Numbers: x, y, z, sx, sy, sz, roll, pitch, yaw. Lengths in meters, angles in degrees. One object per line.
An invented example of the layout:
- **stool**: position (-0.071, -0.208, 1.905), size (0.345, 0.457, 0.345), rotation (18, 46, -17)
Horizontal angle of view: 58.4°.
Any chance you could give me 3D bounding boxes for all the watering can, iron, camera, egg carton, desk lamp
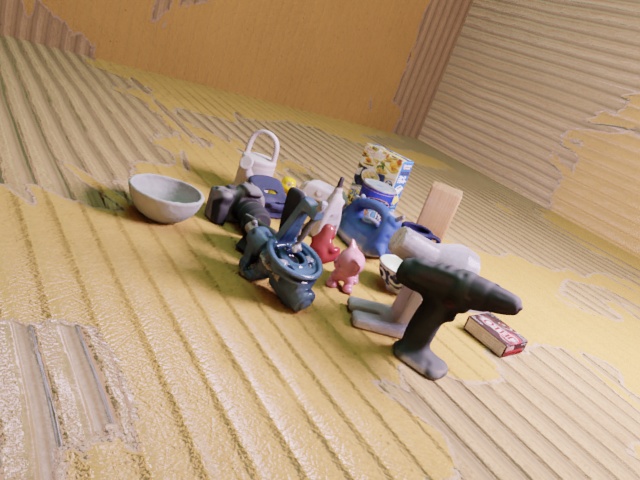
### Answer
- **watering can**: position (-0.173, -0.210, 1.592), size (0.101, 0.194, 0.172), rotation (17, 20, -10)
- **iron**: position (0.130, -0.051, 1.547), size (0.119, 0.141, 0.257), rotation (3, 26, -40)
- **camera**: position (-0.182, -0.077, 1.372), size (0.144, 0.101, 0.136), rotation (6, 24, -35)
- **egg carton**: position (0.008, -0.132, 1.748), size (0.150, 0.069, 0.107), rotation (26, 21, 16)
- **desk lamp**: position (0.186, 0.086, 1.136), size (0.203, 0.213, 0.117), rotation (15, 20, -14)

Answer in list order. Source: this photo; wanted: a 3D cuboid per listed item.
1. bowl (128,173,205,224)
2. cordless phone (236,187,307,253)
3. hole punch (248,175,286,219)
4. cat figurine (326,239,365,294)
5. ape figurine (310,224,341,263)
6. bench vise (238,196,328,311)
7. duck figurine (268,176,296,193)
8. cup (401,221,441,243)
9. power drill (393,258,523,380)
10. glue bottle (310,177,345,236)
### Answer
- **bowl**: position (-0.345, -0.082, 1.268), size (0.167, 0.075, 0.167), rotation (18, 20, -6)
- **cordless phone**: position (-0.095, -0.042, 1.240), size (0.147, 0.185, 0.094), rotation (30, 22, 25)
- **hole punch**: position (-0.138, -0.116, 1.531), size (0.109, 0.091, 0.100), rotation (4, 26, -39)
- **cat figurine**: position (0.065, 0.050, 1.253), size (0.067, 0.118, 0.128), rotation (22, 20, 4)
- **ape figurine**: position (0.012, 0.005, 1.360), size (0.077, 0.092, 0.076), rotation (34, 24, 33)
- **bench vise**: position (-0.073, 0.001, 1.098), size (0.207, 0.220, 0.122), rotation (27, 21, 18)
- **duck figurine**: position (-0.101, -0.142, 1.645), size (0.078, 0.086, 0.104), rotation (-2, 29, -47)
- **cup**: position (0.265, 0.012, 1.582), size (0.117, 0.095, 0.092), rotation (23, 20, 8)
- **power drill**: position (0.224, 0.141, 1.037), size (0.228, 0.208, 0.076), rotation (32, 23, 29)
- **glue bottle**: position (0.032, -0.084, 1.493), size (0.078, 0.173, 0.037), rotation (-3, 30, -48)
